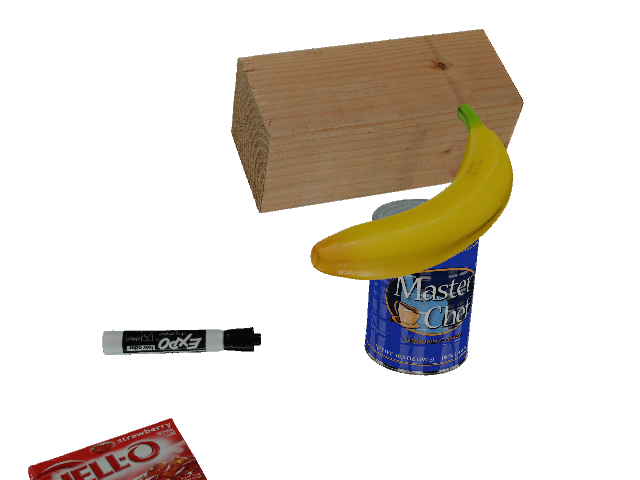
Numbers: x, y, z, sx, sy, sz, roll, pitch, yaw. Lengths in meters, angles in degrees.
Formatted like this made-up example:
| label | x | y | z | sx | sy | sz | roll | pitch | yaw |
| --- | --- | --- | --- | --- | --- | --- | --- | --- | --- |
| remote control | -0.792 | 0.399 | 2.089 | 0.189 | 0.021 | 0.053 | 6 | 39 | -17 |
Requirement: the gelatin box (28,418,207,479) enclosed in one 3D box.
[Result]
| label | x | y | z | sx | sy | sz | roll | pitch | yaw |
| --- | --- | --- | --- | --- | --- | --- | --- | --- | --- |
| gelatin box | -0.112 | 0.141 | 0.597 | 0.089 | 0.030 | 0.073 | -16 | 28 | -20 |

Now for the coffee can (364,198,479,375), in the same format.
| label | x | y | z | sx | sy | sz | roll | pitch | yaw |
| --- | --- | --- | --- | --- | --- | --- | --- | --- | --- |
| coffee can | 0.097 | 0.043 | 1.026 | 0.103 | 0.140 | 0.103 | 2 | 24 | -1 |

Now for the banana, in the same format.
| label | x | y | z | sx | sy | sz | roll | pitch | yaw |
| --- | --- | --- | --- | --- | --- | --- | --- | --- | --- |
| banana | 0.072 | -0.020 | 0.667 | 0.070 | 0.037 | 0.197 | 27 | 43 | 20 |

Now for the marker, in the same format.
| label | x | y | z | sx | sy | sz | roll | pitch | yaw |
| --- | --- | --- | --- | --- | --- | --- | --- | --- | --- |
| marker | -0.106 | 0.078 | 0.823 | 0.121 | 0.020 | 0.020 | -1 | 0 | 0 |

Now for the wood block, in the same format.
| label | x | y | z | sx | sy | sz | roll | pitch | yaw |
| --- | --- | --- | --- | --- | --- | --- | --- | --- | --- |
| wood block | 0.042 | -0.097 | 0.849 | 0.205 | 0.091 | 0.090 | -10 | -35 | -16 |
